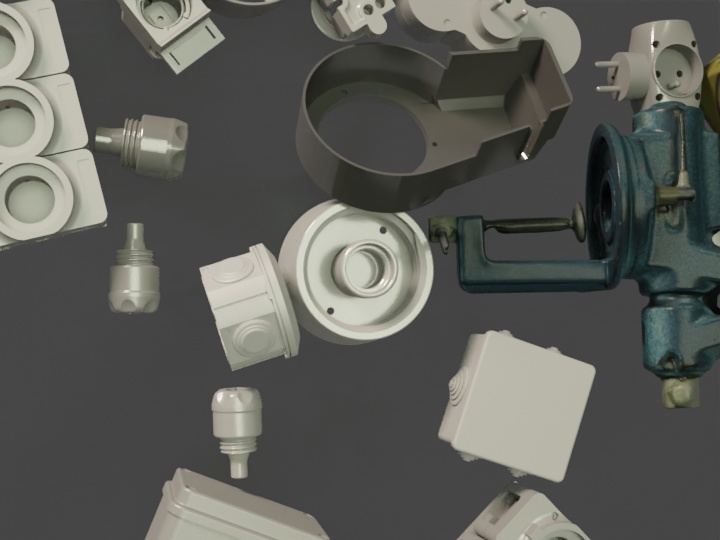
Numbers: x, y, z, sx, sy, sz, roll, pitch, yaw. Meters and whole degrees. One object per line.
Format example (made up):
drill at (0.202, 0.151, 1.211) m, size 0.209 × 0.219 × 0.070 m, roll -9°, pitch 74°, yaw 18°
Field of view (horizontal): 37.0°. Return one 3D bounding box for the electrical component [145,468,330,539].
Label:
electrical component at (-0.083, 0.183, 0.724) m, size 0.113 × 0.078 × 0.057 m, roll 23°, pitch 86°, yaw -12°

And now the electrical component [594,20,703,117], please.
electrical component at (0.217, -0.148, 0.824) m, size 0.079 × 0.044 × 0.077 m, roll -3°, pitch 89°, yaw -14°

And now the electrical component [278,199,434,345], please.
electrical component at (0.000, 0.000, 0.759) m, size 0.108 × 0.060 × 0.108 m, roll 0°, pitch 88°, yaw -14°

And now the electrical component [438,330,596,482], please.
electrical component at (0.113, 0.098, 0.789) m, size 0.100 × 0.048 × 0.099 m, roll 20°, pitch 84°, yaw -12°

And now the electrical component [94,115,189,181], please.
electrical component at (-0.150, -0.085, 0.735) m, size 0.062 × 0.043 × 0.043 m, roll 7°, pitch 87°, yaw -11°

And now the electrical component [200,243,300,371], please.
electrical component at (-0.074, 0.026, 0.731) m, size 0.051 × 0.080 × 0.080 m, roll -18°, pitch 92°, yaw -8°

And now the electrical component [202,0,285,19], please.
electrical component at (-0.082, -0.224, 0.744) m, size 0.099 × 0.064 × 0.099 m, roll 1°, pitch 88°, yaw -14°

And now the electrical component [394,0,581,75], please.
electrical component at (0.098, -0.182, 0.782) m, size 0.138 × 0.074 × 0.052 m, roll 20°, pitch 84°, yaw -12°

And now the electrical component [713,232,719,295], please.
electrical component at (0.271, -0.011, 0.833) m, size 0.045 × 0.045 × 0.055 m, roll -24°, pitch 93°, yaw -13°

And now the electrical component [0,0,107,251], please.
electrical component at (-0.228, -0.093, 0.706) m, size 0.089 × 0.062 × 0.150 m, roll -14°, pitch 92°, yaw -14°

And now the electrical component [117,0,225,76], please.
electrical component at (-0.135, -0.174, 0.730) m, size 0.042 × 0.064 × 0.081 m, roll -39°, pitch 97°, yaw -13°

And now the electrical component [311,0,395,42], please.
electrical component at (-0.008, -0.190, 0.766) m, size 0.048 × 0.055 × 0.066 m, roll -34°, pitch 96°, yaw -12°

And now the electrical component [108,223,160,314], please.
electrical component at (-0.154, -0.001, 0.735) m, size 0.035 × 0.035 × 0.061 m, roll 1°, pitch 86°, yaw -14°

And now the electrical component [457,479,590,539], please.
electrical component at (0.100, 0.240, 0.774) m, size 0.150 × 0.062 × 0.089 m, roll -45°, pitch 98°, yaw -11°

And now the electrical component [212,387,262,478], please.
electrical component at (-0.085, 0.113, 0.748) m, size 0.035 × 0.035 × 0.061 m, roll -2°, pitch 91°, yaw -14°
